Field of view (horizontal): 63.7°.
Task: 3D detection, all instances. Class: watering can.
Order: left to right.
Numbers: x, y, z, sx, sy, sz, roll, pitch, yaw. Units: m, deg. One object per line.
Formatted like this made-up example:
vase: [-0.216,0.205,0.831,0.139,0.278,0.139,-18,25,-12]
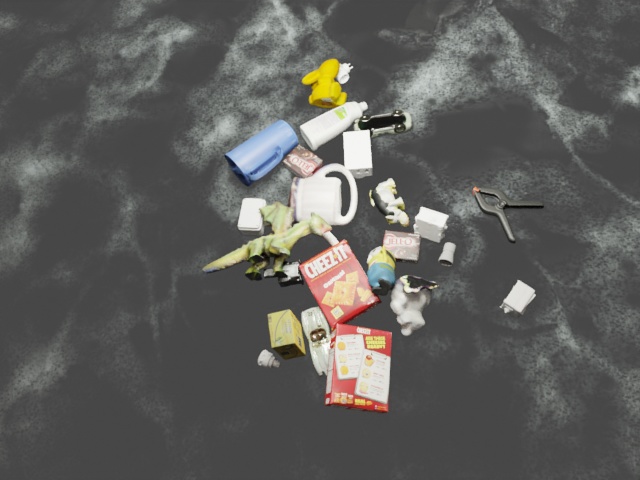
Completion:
watering can: [0.005,-0.083,1.651,0.224,0.102,0.352,2,74,10]

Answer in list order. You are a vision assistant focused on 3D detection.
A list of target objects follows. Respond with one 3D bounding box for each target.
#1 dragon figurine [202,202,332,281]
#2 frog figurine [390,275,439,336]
dragon figurine: [-0.165,-0.010,1.595,0.409,0.119,0.248,-3,52,19]
frog figurine: [0.259,0.188,1.481,0.124,0.157,0.138,27,29,37]
